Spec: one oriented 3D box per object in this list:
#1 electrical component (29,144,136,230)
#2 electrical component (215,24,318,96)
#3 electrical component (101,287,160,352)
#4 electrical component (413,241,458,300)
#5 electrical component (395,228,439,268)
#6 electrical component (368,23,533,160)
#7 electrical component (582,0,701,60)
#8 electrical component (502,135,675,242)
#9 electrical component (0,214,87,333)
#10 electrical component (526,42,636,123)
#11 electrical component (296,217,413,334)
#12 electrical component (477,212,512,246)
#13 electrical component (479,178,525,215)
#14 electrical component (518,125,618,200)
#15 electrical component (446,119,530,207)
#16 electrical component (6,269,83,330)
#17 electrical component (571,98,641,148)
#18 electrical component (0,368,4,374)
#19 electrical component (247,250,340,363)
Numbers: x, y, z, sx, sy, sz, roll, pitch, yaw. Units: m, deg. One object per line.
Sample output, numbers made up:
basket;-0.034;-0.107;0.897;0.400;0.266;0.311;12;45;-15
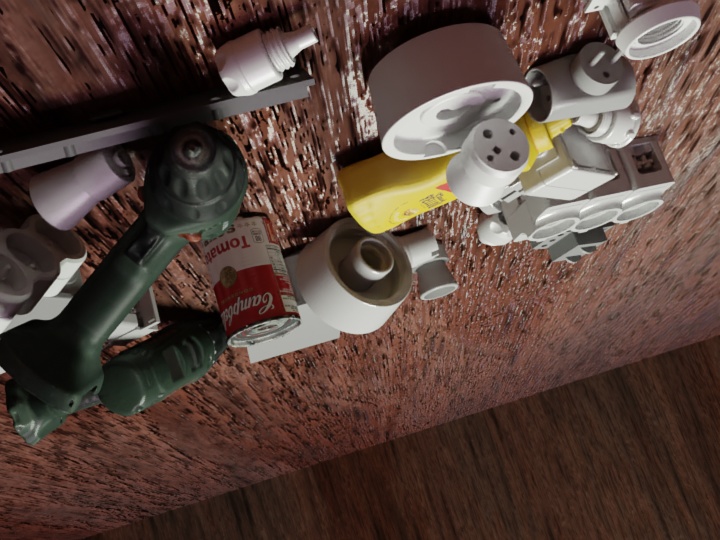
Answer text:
electrical component;-0.187;-0.061;0.734;0.065;0.044;0.044;-29;162;19
electrical component;-0.055;-0.131;0.652;0.061;0.035;0.035;-23;164;11
electrical component;-0.236;0.044;1.035;0.081;0.042;0.064;-26;159;27
electrical component;0.081;0.000;1.205;0.045;0.055;0.045;-17;164;-5
electrical component;0.055;-0.021;1.138;0.046;0.040;0.040;-20;165;-15
electrical component;0.057;-0.127;0.738;0.108;0.060;0.108;-17;164;-5
electrical component;0.192;-0.178;0.719;0.078;0.057;0.058;-14;164;-13
electrical component;0.229;-0.078;1.090;0.150;0.061;0.089;-12;163;-20
electrical component;-0.256;0.013;0.773;0.073;0.052;0.138;-48;-176;20
electrical component;0.177;-0.149;0.828;0.077;0.043;0.079;-12;163;-20
electrical component;0.000;0.000;1.031;0.108;0.108;0.060;-6;154;-37
electrical component;0.145;-0.046;1.141;0.043;0.043;0.062;-12;165;-20
electrical component;0.132;-0.083;1.000;0.055;0.048;0.066;-32;160;20
electrical component;0.171;-0.100;0.951;0.061;0.061;0.096;-30;160;37
electrical component;0.089;-0.075;0.749;0.045;0.045;0.055;-13;163;-18
electrical component;-0.284;0.018;0.876;0.100;0.048;0.100;-26;162;27
electrical component;0.205;-0.131;0.922;0.062;0.048;0.048;2;156;-34
electrical component;-0.329;0.071;1.019;0.081;0.043;0.043;-21;164;10
electrical component;-0.078;0.037;1.145;0.105;0.060;0.186;-16;164;-8
